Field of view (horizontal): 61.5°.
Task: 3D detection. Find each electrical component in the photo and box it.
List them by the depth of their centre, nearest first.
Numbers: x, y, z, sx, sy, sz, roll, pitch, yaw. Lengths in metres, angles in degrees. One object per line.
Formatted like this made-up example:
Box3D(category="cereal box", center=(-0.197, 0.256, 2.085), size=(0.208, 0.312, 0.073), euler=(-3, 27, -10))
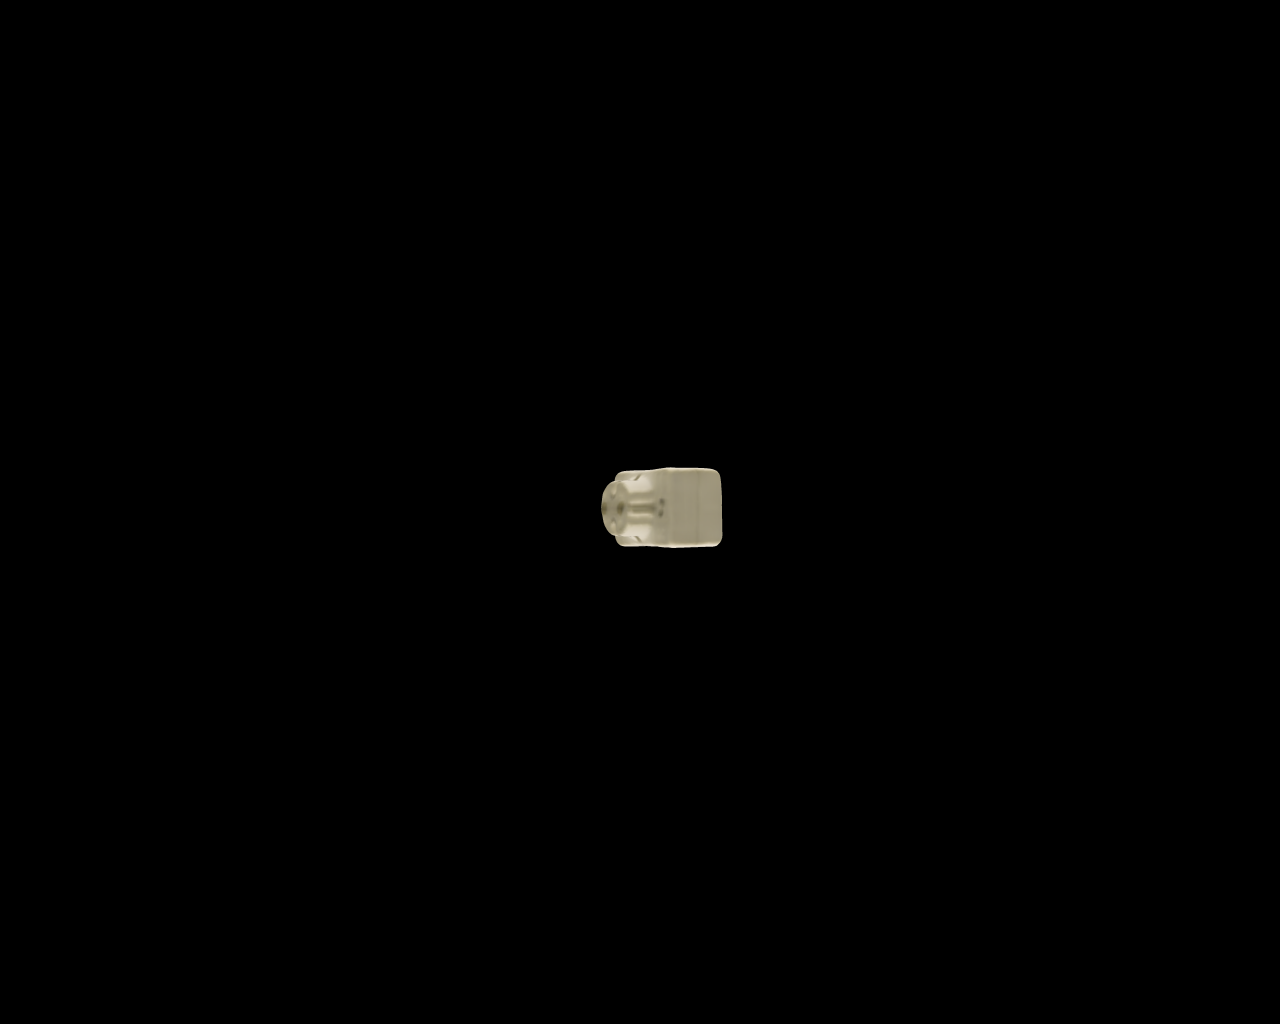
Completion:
Box3D(category="electrical component", center=(0.001, -0.003, 0.650), size=(0.077, 0.047, 0.065), euler=(0, 0, -32))
